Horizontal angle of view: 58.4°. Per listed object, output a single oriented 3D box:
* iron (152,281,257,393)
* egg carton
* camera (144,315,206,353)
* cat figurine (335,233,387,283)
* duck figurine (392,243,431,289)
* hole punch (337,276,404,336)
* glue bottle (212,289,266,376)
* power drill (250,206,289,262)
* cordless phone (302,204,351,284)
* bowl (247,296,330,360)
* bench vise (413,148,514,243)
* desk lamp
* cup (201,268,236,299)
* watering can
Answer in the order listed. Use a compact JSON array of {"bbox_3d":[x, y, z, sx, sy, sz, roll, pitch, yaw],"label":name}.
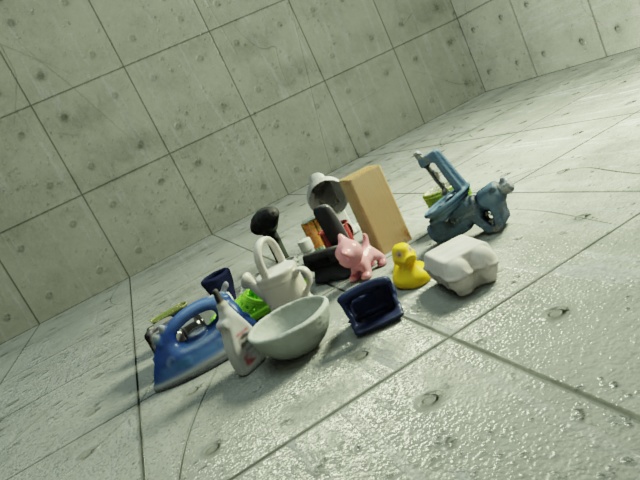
[{"bbox_3d":[-0.271,0.206,1.243,0.259,0.141,0.118,-29,13,-17],"label":"iron"},{"bbox_3d":[0.254,0.044,1.036,0.107,0.069,0.150,-27,12,-7],"label":"egg carton"},{"bbox_3d":[-0.339,0.229,1.376,0.137,0.101,0.142,-32,14,-25],"label":"camera"},{"bbox_3d":[0.084,0.030,1.318,0.067,0.118,0.128,-14,17,43],"label":"cat figurine"},{"bbox_3d":[0.172,0.045,1.154,0.077,0.086,0.104,-28,13,-10],"label":"duck figurine"},{"bbox_3d":[0.087,0.109,1.049,0.108,0.091,0.101,-25,12,4],"label":"hole punch"},{"bbox_3d":[-0.165,0.171,1.103,0.037,0.173,0.078,-16,16,37],"label":"glue bottle"},{"bbox_3d":[-0.128,-0.002,1.661,0.076,0.208,0.229,-30,13,-21],"label":"power drill"},{"bbox_3d":[0.013,0.005,1.405,0.147,0.185,0.094,-18,15,33],"label":"cordless phone"},{"bbox_3d":[-0.047,0.176,1.077,0.167,0.075,0.167,-24,12,6],"label":"bowl"},{"bbox_3d":[0.303,-0.114,1.239,0.207,0.220,0.121,-22,13,18],"label":"bench vise"},{"bbox_3d":[0.032,-0.102,1.742,0.118,0.214,0.203,-26,12,-1],"label":"desk lamp"},{"bbox_3d":[-0.280,0.136,1.659,0.091,0.095,0.118,-22,13,18],"label":"cup"},{"bbox_3d":[-0.099,0.086,1.272,0.172,0.194,0.101,-23,13,11],"label":"watering can"}]
